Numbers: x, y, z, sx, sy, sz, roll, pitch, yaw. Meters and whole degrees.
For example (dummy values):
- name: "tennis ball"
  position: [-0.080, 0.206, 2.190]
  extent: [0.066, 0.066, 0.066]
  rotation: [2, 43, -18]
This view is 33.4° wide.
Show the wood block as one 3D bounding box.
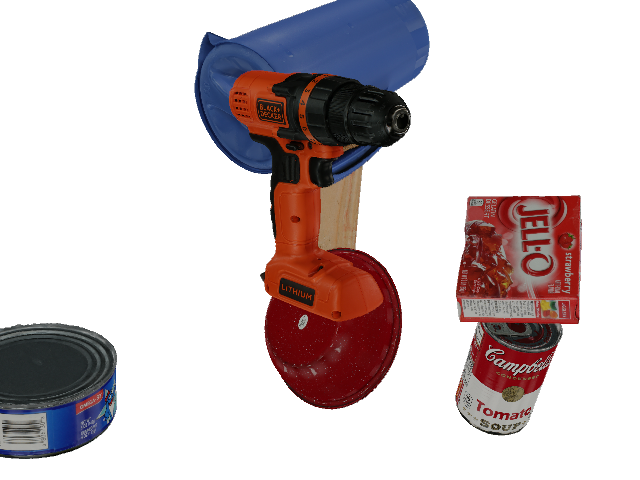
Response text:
- name: "wood block"
  position: [0.003, -0.019, 1.395]
  extent: [0.090, 0.206, 0.091]
  rotation: [5, 25, 0]

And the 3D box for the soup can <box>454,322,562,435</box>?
- name: "soup can"
  position: [0.157, 0.106, 0.901]
  extent: [0.068, 0.102, 0.068]
  rotation: [7, 37, -5]

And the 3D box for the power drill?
- name: "power drill"
  position: [0.004, -0.037, 0.823]
  extent: [0.057, 0.188, 0.185]
  rotation: [-18, 23, -35]

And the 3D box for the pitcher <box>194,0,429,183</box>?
- name: "pitcher"
  position: [0.007, -0.163, 1.075]
  extent: [0.145, 0.149, 0.242]
  rotation: [16, 36, 39]

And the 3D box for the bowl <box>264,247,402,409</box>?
- name: "bowl"
  position: [-0.002, 0.082, 1.040]
  extent: [0.162, 0.162, 0.055]
  rotation: [0, -11, 39]

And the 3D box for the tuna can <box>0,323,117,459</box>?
- name: "tuna can"
  position: [-0.150, 0.078, 0.562]
  extent: [0.086, 0.034, 0.086]
  rotation: [2, 23, -1]

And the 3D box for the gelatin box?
- name: "gelatin box"
  position: [0.126, 0.010, 0.670]
  extent: [0.073, 0.089, 0.030]
  rotation: [0, -43, 16]
